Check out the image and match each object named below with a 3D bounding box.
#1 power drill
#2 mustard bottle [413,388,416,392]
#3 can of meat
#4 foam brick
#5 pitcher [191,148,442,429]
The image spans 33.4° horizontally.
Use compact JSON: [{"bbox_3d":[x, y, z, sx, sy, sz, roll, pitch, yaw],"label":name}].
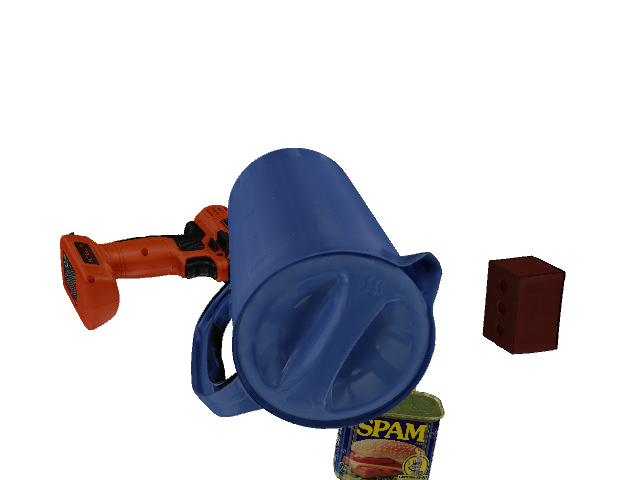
[{"bbox_3d":[-0.129,0.029,0.962,0.187,0.057,0.185,-8,26,-25],"label":"power drill"},{"bbox_3d":[0.065,0.104,1.285,0.096,0.192,0.058,-3,20,2],"label":"mustard bottle"},{"bbox_3d":[0.066,0.198,1.071,0.102,0.084,0.057,7,17,-5],"label":"can of meat"},{"bbox_3d":[0.187,0.059,0.984,0.051,0.078,0.053,-7,19,-24],"label":"foam brick"},{"bbox_3d":[-0.016,0.025,0.789,0.149,0.145,0.243,6,23,-12],"label":"pitcher"}]
